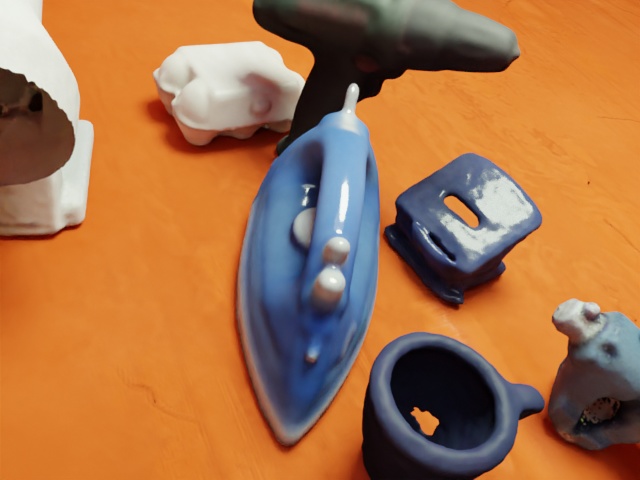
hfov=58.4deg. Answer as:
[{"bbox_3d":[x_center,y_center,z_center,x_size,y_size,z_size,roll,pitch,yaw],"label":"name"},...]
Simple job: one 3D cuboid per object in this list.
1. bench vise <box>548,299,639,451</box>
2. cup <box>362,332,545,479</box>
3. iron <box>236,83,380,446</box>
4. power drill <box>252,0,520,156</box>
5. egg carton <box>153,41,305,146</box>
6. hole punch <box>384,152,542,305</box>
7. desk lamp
[{"bbox_3d":[0.268,0.095,0.372,0.207,0.220,0.121,17,44,-3],"label":"bench vise"},{"bbox_3d":[0.075,0.120,0.367,0.118,0.095,0.091,2,46,-17],"label":"cup"},{"bbox_3d":[0.004,0.002,0.425,0.119,0.141,0.258,12,44,-8],"label":"iron"},{"bbox_3d":[0.037,-0.139,0.528,0.229,0.208,0.076,29,44,9],"label":"power drill"},{"bbox_3d":[-0.089,-0.153,0.597,0.151,0.069,0.107,-17,55,-33],"label":"egg carton"},{"bbox_3d":[0.129,-0.014,0.523,0.101,0.091,0.108,-19,55,-33],"label":"hole punch"},{"bbox_3d":[-0.221,-0.098,0.391,0.118,0.213,0.203,1,46,-18],"label":"desk lamp"}]
